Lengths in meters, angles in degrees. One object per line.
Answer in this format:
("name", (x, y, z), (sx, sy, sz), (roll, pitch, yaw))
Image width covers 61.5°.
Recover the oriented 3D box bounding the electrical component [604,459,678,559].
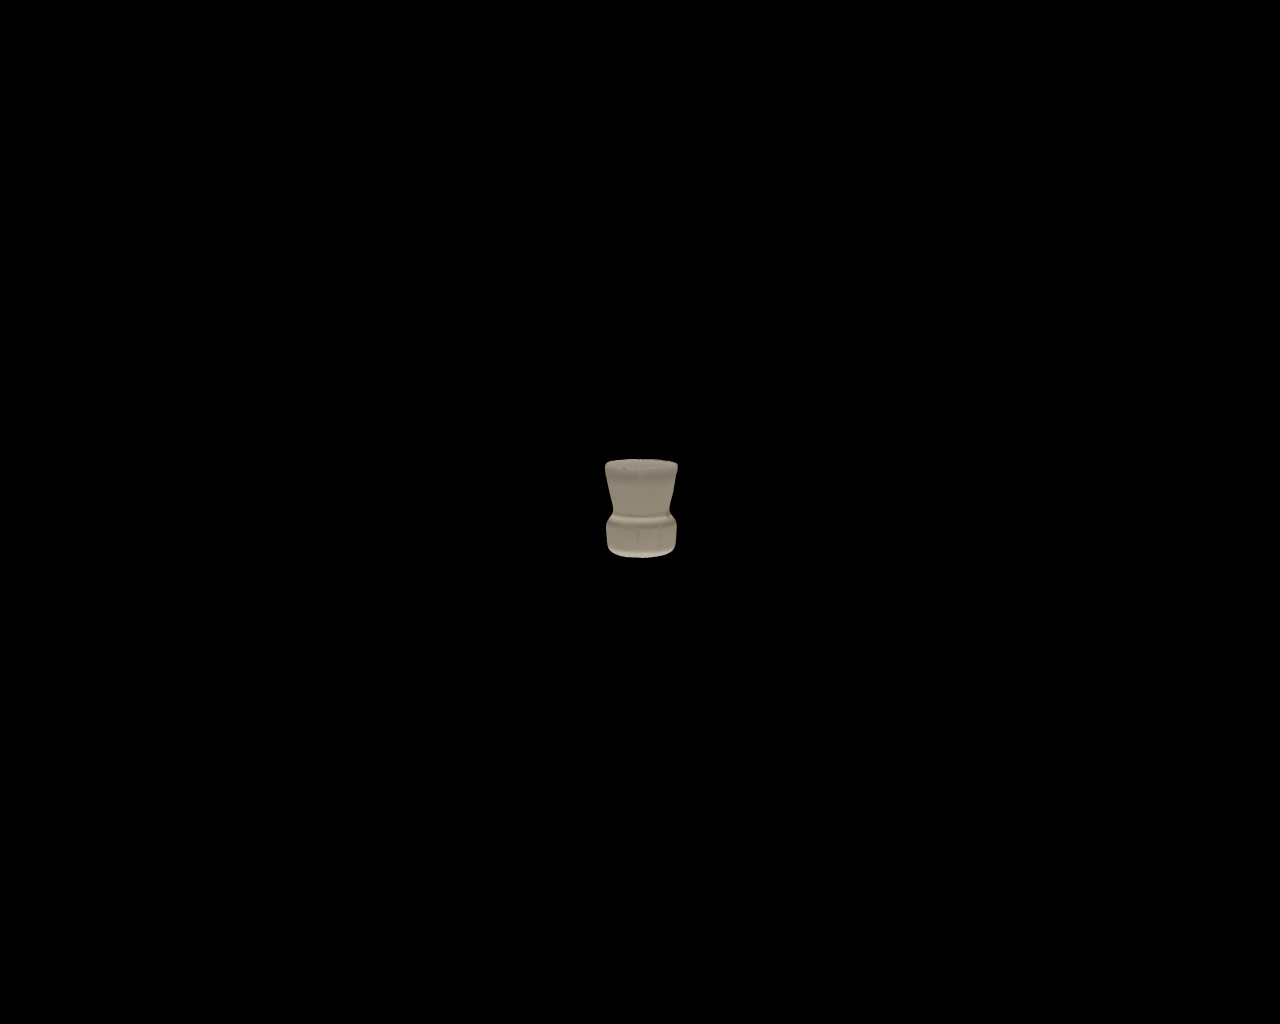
("electrical component", (0.001, -0.003, 0.650), (0.045, 0.055, 0.045), (0, 9, 0))
